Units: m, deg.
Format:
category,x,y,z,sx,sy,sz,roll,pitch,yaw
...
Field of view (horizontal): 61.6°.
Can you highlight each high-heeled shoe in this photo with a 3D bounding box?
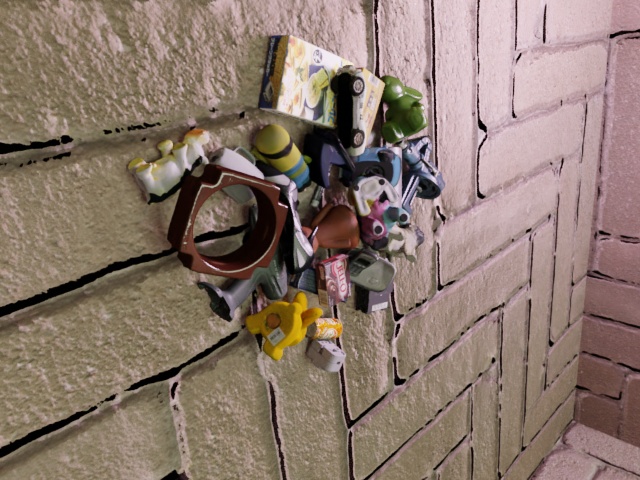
category,x,y,z,sx,sy,sz,roll,pitch,yaw
high-heeled shoe,-0.092,-0.044,1.177,0.248,0.086,0.145,48,53,-21

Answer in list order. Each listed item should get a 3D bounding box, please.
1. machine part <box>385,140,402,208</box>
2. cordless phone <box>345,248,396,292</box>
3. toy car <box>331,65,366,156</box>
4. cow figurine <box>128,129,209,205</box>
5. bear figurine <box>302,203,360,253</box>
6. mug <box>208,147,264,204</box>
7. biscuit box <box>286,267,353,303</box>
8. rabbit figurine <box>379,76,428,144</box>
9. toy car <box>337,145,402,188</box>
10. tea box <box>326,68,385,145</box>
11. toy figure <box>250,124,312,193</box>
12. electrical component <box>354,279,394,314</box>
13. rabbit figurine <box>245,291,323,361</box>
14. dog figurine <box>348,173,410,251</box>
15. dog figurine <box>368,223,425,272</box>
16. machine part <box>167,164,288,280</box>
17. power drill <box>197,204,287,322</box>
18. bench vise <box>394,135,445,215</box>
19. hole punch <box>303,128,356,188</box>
category,x,y,z,sx,sy,sz,roll,pitch,yaw
machine part,0.183,-0.164,1.452,0.079,0.079,0.243,-3,94,-46
cordless phone,0.138,0.065,1.391,0.146,0.184,0.088,25,72,-7
toy car,0.068,-0.291,1.218,0.056,0.074,0.201,-19,117,-38
cow figurine,-0.269,-0.138,1.014,0.167,0.068,0.098,-40,133,-28
bear figurine,-0.003,-0.005,1.312,0.196,0.120,0.132,-30,170,-8
mug,-0.174,-0.147,1.105,0.107,0.081,0.109,41,59,-39
biscuit box,-0.002,0.110,1.368,0.202,0.059,0.062,23,83,-46
rabbit figurine,0.218,-0.360,1.418,0.159,0.121,0.170,-31,94,-52
toy car,0.124,-0.190,1.377,0.103,0.162,0.109,-90,180,-59
tea box,0.088,-0.327,1.330,0.098,0.068,0.169,21,87,-46
toy figure,-0.075,-0.181,1.188,0.082,0.089,0.180,-57,132,-25
electrical component,0.157,0.136,1.543,0.115,0.058,0.134,-4,104,-47
rabbit figurine,-0.079,0.199,1.282,0.162,0.122,0.173,-47,155,-8
dog figurine,0.125,-0.065,1.364,0.108,0.219,0.191,-30,91,-13
dog figurine,0.218,-0.017,1.556,0.172,0.121,0.190,57,31,-17
machine part,-0.177,-0.034,1.035,0.201,0.087,0.201,13,102,-37
power drill,-0.167,0.063,1.180,0.207,0.086,0.231,-46,130,-36
bench vise,0.268,-0.168,1.528,0.223,0.129,0.240,48,60,-43
hole punch,0.006,-0.191,1.248,0.092,0.142,0.115,-34,119,-6
